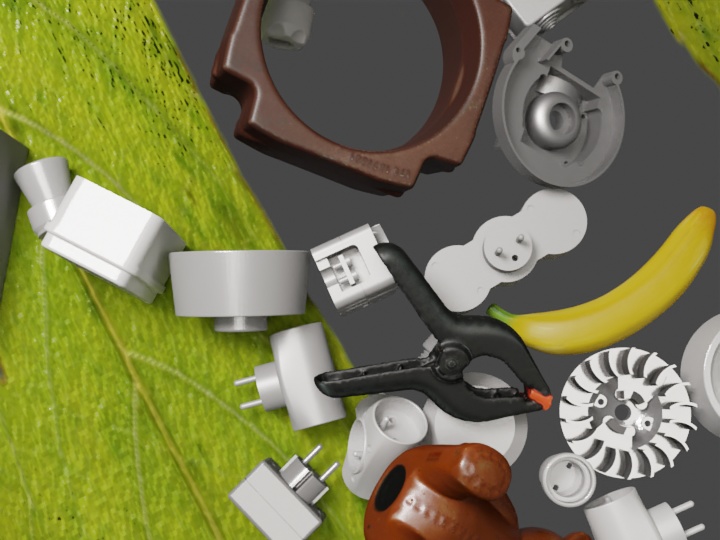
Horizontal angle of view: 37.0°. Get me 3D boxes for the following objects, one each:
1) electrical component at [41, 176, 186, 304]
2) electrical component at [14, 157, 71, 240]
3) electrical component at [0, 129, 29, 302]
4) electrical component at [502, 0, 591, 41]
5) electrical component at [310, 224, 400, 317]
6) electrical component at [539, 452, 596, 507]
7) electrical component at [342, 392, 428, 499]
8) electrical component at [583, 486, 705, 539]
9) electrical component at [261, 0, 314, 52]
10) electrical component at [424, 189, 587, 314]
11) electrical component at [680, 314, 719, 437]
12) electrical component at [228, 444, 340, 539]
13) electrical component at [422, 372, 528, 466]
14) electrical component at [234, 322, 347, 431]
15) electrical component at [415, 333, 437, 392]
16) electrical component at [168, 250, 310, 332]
[{"bbox_3d":[-0.187,-0.020,0.825,0.078,0.113,0.057,27,82,5],"label":"electrical component"},{"bbox_3d":[-0.248,-0.057,0.865,0.045,0.045,0.055,-21,84,-1],"label":"electrical component"},{"bbox_3d":[-0.318,-0.037,0.842,0.062,0.089,0.150,8,84,3],"label":"electrical component"},{"bbox_3d":[0.141,-0.245,0.872,0.100,0.048,0.099,-36,84,-2],"label":"electrical component"},{"bbox_3d":[0.000,0.000,0.827,0.056,0.089,0.050,-24,83,-1],"label":"electrical component"},{"bbox_3d":[0.157,0.160,0.826,0.040,0.046,0.040,0,83,2],"label":"electrical component"},{"bbox_3d":[0.016,0.122,0.826,0.044,0.077,0.079,9,44,-16],"label":"electrical component"},{"bbox_3d":[0.222,0.202,0.820,0.079,0.044,0.077,-24,83,-1],"label":"electrical component"},{"bbox_3d":[-0.058,-0.213,0.877,0.043,0.043,0.062,10,83,3],"label":"electrical component"},{"bbox_3d":[0.113,-0.016,0.833,0.138,0.073,0.052,-31,83,-2],"label":"electrical component"},{"bbox_3d":[0.307,0.081,0.822,0.108,0.060,0.108,0,84,2],"label":"electrical component"},{"bbox_3d":[-0.050,0.169,0.831,0.077,0.047,0.066,-45,84,-3],"label":"electrical component"},{"bbox_3d":[0.087,0.119,0.830,0.080,0.051,0.080,0,84,2],"label":"electrical component"},{"bbox_3d":[-0.058,0.088,0.842,0.079,0.044,0.077,-15,83,0],"label":"electrical component"},{"bbox_3d":[0.062,0.069,0.845,0.035,0.035,0.061,42,90,6],"label":"electrical component"},{"bbox_3d":[-0.091,0.017,0.822,0.108,0.108,0.060,-1,89,2],"label":"electrical component"}]
